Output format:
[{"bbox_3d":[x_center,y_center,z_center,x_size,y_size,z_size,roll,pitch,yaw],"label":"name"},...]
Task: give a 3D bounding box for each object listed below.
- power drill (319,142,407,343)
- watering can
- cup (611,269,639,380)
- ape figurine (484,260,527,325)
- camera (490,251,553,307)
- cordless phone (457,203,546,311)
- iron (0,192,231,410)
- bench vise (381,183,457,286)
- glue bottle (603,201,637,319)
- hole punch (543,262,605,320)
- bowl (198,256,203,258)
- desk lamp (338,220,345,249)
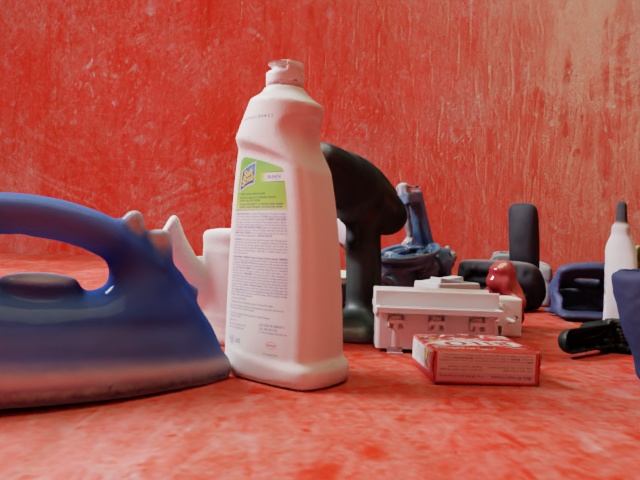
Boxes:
[{"bbox_3d":[0.043,0.007,0.659,0.075,0.208,0.230,2,0,24],"label":"power drill"},{"bbox_3d":[-0.082,0.010,0.613,0.173,0.194,0.100,2,0,-43],"label":"watering can"},{"bbox_3d":[0.294,0.073,0.481,0.091,0.095,0.118,2,0,28],"label":"cup"},{"bbox_3d":[0.239,0.072,0.762,0.076,0.092,0.077,2,0,-33],"label":"ape figurine"},{"bbox_3d":[0.378,0.072,1.126,0.143,0.101,0.137,2,0,17],"label":"camera"},{"bbox_3d":[0.318,0.028,1.004,0.147,0.185,0.094,2,0,34],"label":"cordless phone"},{"bbox_3d":[-0.186,0.033,0.396,0.259,0.141,0.118,2,0,-25],"label":"iron"},{"bbox_3d":[0.181,0.006,1.092,0.121,0.220,0.208,2,0,29],"label":"bench vise"},{"bbox_3d":[0.388,0.037,0.741,0.037,0.173,0.078,2,0,20],"label":"glue bottle"},{"bbox_3d":[0.413,0.079,0.892,0.108,0.091,0.101,2,0,9],"label":"hole punch"},{"bbox_3d":[-0.167,0.067,0.982,0.167,0.075,0.167,2,0,0],"label":"bowl"},{"bbox_3d":[0.009,0.003,0.962,0.203,0.213,0.118,2,0,10],"label":"desk lamp"}]
